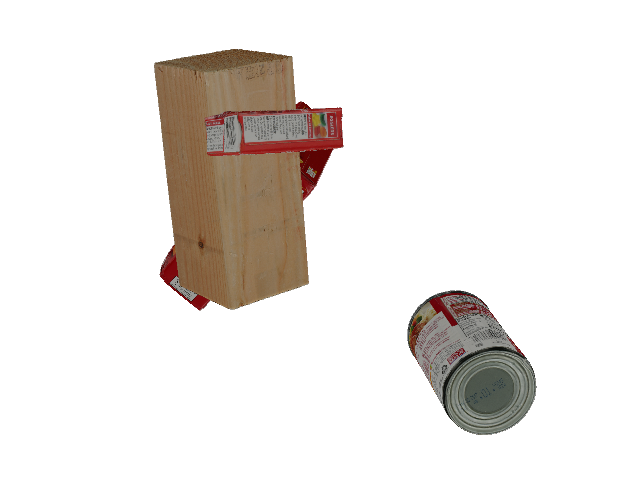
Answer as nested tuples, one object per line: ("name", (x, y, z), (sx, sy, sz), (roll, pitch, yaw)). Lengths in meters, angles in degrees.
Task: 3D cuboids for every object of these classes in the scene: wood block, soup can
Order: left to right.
("wood block", (-0.077, -0.057, 0.940), (0.090, 0.206, 0.091), (-18, 23, -35))
("soup can", (0.107, 0.086, 0.768), (0.068, 0.068, 0.102), (0, 20, -10))

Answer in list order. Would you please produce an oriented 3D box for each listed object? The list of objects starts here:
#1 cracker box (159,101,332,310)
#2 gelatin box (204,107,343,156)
("cracker box", (-0.081, -0.043, 1.216), (0.072, 0.214, 0.164), (39, 26, -9))
("gelatin box", (-0.034, -0.075, 0.732), (0.073, 0.030, 0.089), (-5, 5, -20))
